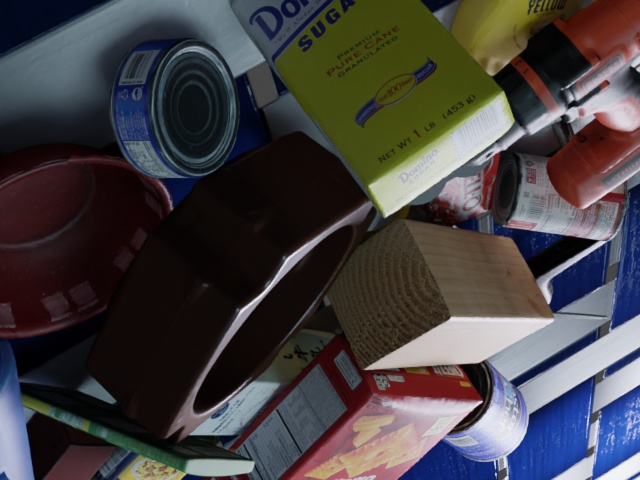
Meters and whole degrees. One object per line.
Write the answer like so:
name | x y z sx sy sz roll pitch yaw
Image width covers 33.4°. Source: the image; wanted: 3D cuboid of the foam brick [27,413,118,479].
foam brick | -0.217 0.177 0.894 0.051 0.053 0.078 15 124 -50

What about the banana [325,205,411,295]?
banana | 0.008 0.010 0.899 0.198 0.037 0.069 -40 122 4

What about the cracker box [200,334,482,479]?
cracker box | 0.017 0.182 0.943 0.163 0.072 0.214 13 125 -49

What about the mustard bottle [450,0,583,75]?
mustard bottle | 0.153 -0.204 0.727 0.096 0.058 0.192 -12 141 -22

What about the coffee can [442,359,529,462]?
coffee can | 0.165 0.183 1.193 0.103 0.103 0.140 -39 146 7

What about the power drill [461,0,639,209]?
power drill | 0.189 -0.090 0.798 0.184 0.057 0.187 -36 150 9

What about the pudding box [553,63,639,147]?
pudding box | 0.256 -0.128 0.935 0.113 0.039 0.090 -38 148 3

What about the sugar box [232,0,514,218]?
sugar box | 0.026 -0.106 0.632 0.093 0.176 0.048 -35 149 0

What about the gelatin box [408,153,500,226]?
gelatin box | 0.116 -0.048 0.919 0.073 0.030 0.089 -24 146 -16

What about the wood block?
wood block | 0.104 0.048 0.898 0.091 0.090 0.205 -35 158 27

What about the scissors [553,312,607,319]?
scissors | 0.179 0.083 1.084 0.201 0.016 0.096 11 146 -15

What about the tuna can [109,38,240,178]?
tuna can | -0.087 -0.080 0.652 0.085 0.034 0.086 -6 97 -56

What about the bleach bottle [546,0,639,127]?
bleach bottle | 0.227 -0.170 0.834 0.251 0.068 0.102 -39 148 11

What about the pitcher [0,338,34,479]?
pitcher | -0.259 0.174 0.760 0.149 0.145 0.243 2 130 -9

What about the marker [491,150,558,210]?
marker | 0.207 -0.065 0.989 0.121 0.020 0.020 -32 147 -3

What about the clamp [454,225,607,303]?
clamp | 0.203 0.037 1.068 0.164 0.036 0.210 -7 147 1

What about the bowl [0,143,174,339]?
bowl | -0.178 -0.009 0.688 0.162 0.055 0.162 -23 145 -17

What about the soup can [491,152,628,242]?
soup can | 0.211 -0.038 0.947 0.102 0.068 0.069 7 135 -9

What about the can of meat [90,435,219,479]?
can of meat | -0.152 0.187 0.961 0.084 0.057 0.102 -45 146 12
